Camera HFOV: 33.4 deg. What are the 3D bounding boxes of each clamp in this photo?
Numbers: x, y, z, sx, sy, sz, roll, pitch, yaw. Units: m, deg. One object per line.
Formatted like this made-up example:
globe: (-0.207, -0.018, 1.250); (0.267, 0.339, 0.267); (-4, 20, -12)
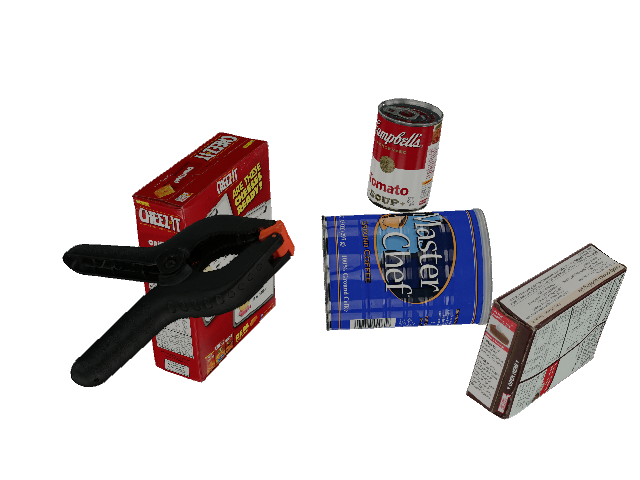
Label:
clamp: (-0.101, 0.035, 0.730); (0.171, 0.120, 0.039); (-15, -35, 12)

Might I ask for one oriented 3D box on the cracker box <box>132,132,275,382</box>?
cracker box: (-0.119, 0.015, 1.137); (0.072, 0.214, 0.164); (13, 34, 24)

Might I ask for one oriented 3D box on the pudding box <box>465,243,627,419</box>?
pudding box: (0.158, 0.063, 0.744); (0.113, 0.090, 0.039); (-27, 49, -38)

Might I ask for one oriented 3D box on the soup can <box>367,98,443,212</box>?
soup can: (0.087, -0.089, 1.118); (0.068, 0.102, 0.068); (5, 29, -3)

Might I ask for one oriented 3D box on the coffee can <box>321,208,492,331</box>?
coffee can: (0.073, 0.026, 0.939); (0.140, 0.103, 0.103); (-3, 0, 0)
